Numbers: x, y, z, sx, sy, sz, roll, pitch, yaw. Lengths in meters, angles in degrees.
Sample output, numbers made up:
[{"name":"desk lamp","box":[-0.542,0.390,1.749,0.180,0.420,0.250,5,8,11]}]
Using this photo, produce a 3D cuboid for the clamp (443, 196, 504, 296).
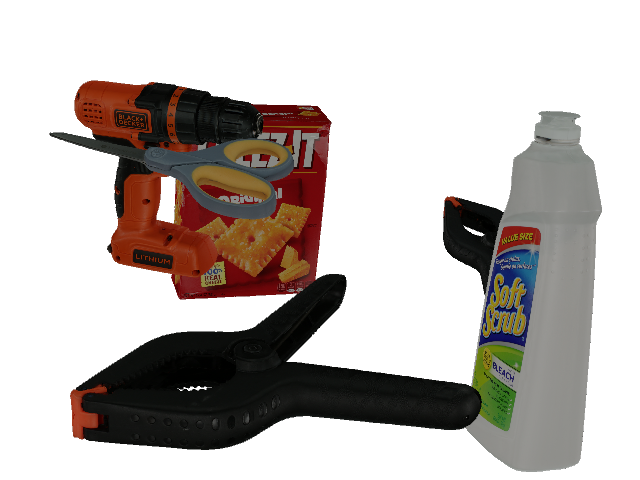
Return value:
[{"name":"clamp","box":[0.188,0.011,1.069,0.120,0.039,0.171,-10,45,-22]}]

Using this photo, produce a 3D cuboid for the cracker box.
[{"name":"cracker box","box":[-0.081,-0.043,1.208,0.164,0.214,0.072,-1,23,-17]}]

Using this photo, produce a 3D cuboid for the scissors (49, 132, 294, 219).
[{"name":"scissors","box":[-0.107,-0.069,0.826,0.202,0.016,0.096,26,45,28]}]

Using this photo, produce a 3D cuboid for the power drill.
[{"name":"power drill","box":[-0.141,-0.059,1.022,0.185,0.188,0.057,10,30,17]}]

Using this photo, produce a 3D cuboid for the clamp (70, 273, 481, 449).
[{"name":"clamp","box":[-0.038,0.070,0.602,0.209,0.036,0.165,-7,25,-19]}]

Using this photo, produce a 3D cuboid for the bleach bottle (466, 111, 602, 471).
[{"name":"bleach bottle","box":[0.155,0.032,0.768,0.068,0.251,0.103,-2,16,-17]}]
